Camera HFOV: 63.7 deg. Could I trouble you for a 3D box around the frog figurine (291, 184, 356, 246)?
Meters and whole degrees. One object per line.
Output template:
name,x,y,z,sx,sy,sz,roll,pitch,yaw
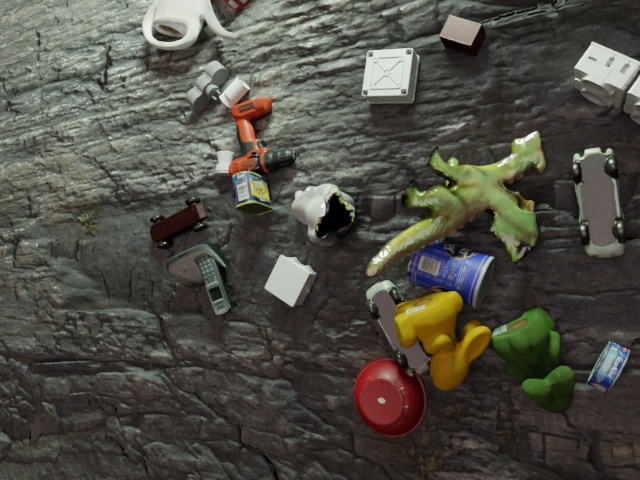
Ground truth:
frog figurine,0.004,-0.058,1.160,0.160,0.123,0.137,10,97,63

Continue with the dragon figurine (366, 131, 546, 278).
dragon figurine,0.287,-0.047,0.961,0.245,0.120,0.414,28,75,24

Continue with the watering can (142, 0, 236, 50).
watering can,-0.347,-0.624,1.401,0.348,0.103,0.225,10,86,28
